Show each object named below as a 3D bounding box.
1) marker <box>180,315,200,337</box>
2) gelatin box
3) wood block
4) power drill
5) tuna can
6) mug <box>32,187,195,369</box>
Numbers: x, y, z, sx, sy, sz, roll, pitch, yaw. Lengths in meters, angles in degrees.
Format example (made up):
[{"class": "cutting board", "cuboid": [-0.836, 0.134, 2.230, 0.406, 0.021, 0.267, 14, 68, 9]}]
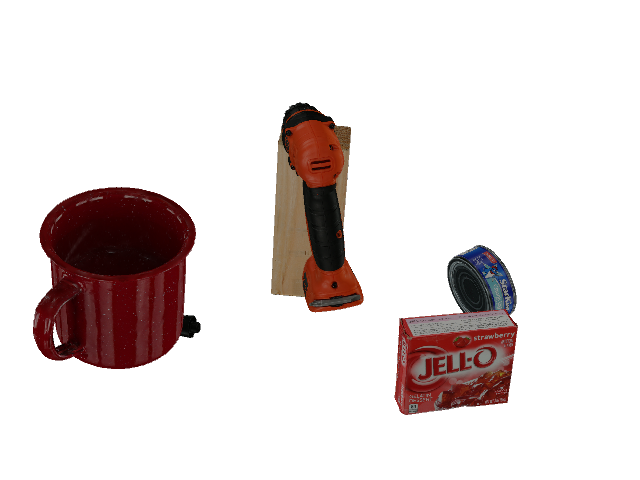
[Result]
[{"class": "marker", "cuboid": [-0.159, 0.066, 0.903, 0.121, 0.020, 0.020, 6, 2, 15]}, {"class": "gelatin box", "cuboid": [0.104, 0.094, 0.826, 0.089, 0.073, 0.030, -5, 29, -11]}, {"class": "wood block", "cuboid": [-0.013, -0.039, 1.373, 0.090, 0.206, 0.091, 4, 26, 0]}, {"class": "power drill", "cuboid": [-0.003, -0.037, 1.066, 0.057, 0.187, 0.184, -10, 21, -2]}, {"class": "tuna can", "cuboid": [0.178, 0.051, 1.186, 0.033, 0.086, 0.086, -24, 9, -20]}, {"class": "mug", "cuboid": [-0.132, 0.032, 0.660, 0.093, 0.081, 0.117, 23, 40, 20]}]
